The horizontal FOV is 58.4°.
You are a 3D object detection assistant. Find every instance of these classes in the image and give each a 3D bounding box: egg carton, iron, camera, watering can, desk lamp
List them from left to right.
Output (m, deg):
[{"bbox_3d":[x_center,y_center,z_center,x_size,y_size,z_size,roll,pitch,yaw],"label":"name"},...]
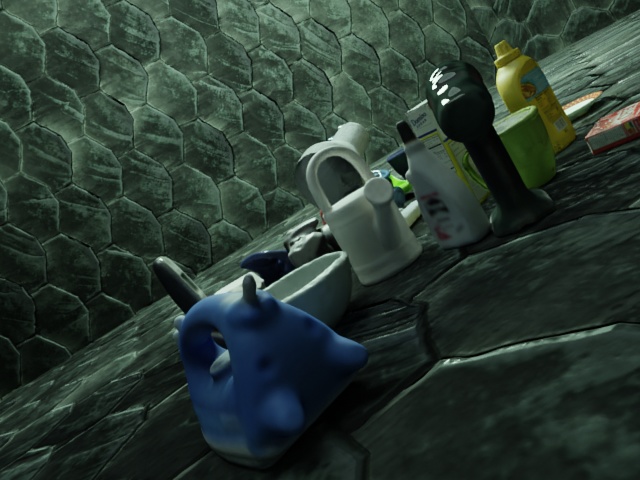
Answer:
[{"bbox_3d":[-0.081,0.111,0.525,0.119,0.141,0.257,-37,9,-37],"label":"iron"},{"bbox_3d":[-0.152,0.117,1.068,0.107,0.069,0.150,-31,7,5],"label":"egg carton"},{"bbox_3d":[0.010,0.004,1.040,0.137,0.101,0.143,-31,7,0],"label":"camera"},{"bbox_3d":[0.072,-0.097,1.010,0.117,0.213,0.204,-26,9,37],"label":"desk lamp"},{"bbox_3d":[0.058,-0.045,0.794,0.101,0.194,0.172,-38,10,-39],"label":"watering can"}]

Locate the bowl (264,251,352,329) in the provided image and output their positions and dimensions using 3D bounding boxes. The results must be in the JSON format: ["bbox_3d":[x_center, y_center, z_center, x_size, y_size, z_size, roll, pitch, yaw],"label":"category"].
[{"bbox_3d":[-0.022,0.086,0.714,0.167,0.075,0.167,-31,7,5],"label":"bowl"}]

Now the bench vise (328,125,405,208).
[{"bbox_3d":[0.055,-0.126,1.249,0.207,0.220,0.122,-28,8,26],"label":"bench vise"}]

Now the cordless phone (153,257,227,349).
[{"bbox_3d":[-0.163,0.094,0.806,0.094,0.185,0.147,-32,7,-8],"label":"cordless phone"}]

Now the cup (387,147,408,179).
[{"bbox_3d":[0.241,-0.196,1.454,0.117,0.095,0.092,-26,9,35],"label":"cup"}]

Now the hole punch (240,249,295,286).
[{"bbox_3d":[-0.096,0.052,1.190,0.108,0.091,0.101,-24,11,46],"label":"hole punch"}]

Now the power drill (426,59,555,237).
[{"bbox_3d":[0.190,-0.117,0.677,0.075,0.208,0.230,-29,8,18],"label":"power drill"}]

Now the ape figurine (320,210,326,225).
[{"bbox_3d":[0.034,-0.035,1.237,0.077,0.092,0.076,-25,10,39],"label":"ape figurine"}]

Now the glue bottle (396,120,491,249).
[{"bbox_3d":[0.141,-0.071,0.711,0.037,0.173,0.078,-36,9,-32],"label":"glue bottle"}]
